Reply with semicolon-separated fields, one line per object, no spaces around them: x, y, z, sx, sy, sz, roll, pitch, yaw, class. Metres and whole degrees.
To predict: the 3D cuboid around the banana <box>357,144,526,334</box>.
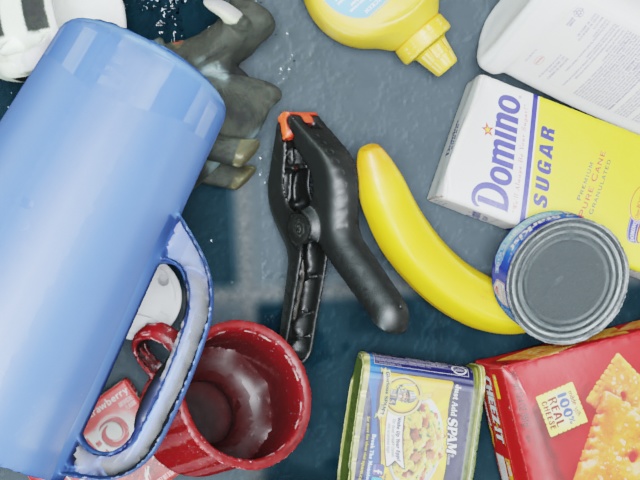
0.090;0.012;0.731;0.197;0.037;0.069;33;94;-16;banana

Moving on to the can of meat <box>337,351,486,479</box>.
0.061;0.129;0.724;0.084;0.057;0.102;9;87;-5;can of meat

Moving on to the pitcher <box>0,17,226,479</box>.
-0.141;0.007;0.603;0.149;0.145;0.243;35;77;-42;pitcher

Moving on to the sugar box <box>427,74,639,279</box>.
0.174;-0.042;0.750;0.176;0.048;0.093;19;86;-7;sugar box

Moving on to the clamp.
-0.005;0.001;0.715;0.039;0.120;0.171;4;63;-44;clamp

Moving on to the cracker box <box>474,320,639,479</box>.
0.232;0.139;0.737;0.213;0.072;0.164;-13;90;-8;cracker box

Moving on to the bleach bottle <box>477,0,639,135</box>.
0.241;-0.108;0.745;0.250;0.103;0.068;27;47;-12;bleach bottle

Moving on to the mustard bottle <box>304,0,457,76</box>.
0.026;-0.190;0.731;0.096;0.058;0.191;-42;93;-7;mustard bottle

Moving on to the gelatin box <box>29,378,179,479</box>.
-0.145;0.147;0.710;0.089;0.030;0.073;-34;92;-7;gelatin box

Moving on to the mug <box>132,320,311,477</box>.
-0.074;0.098;0.681;0.117;0.082;0.093;43;54;-11;mug

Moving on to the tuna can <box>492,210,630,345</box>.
0.159;0.024;0.709;0.086;0.034;0.086;-2;103;-11;tuna can
